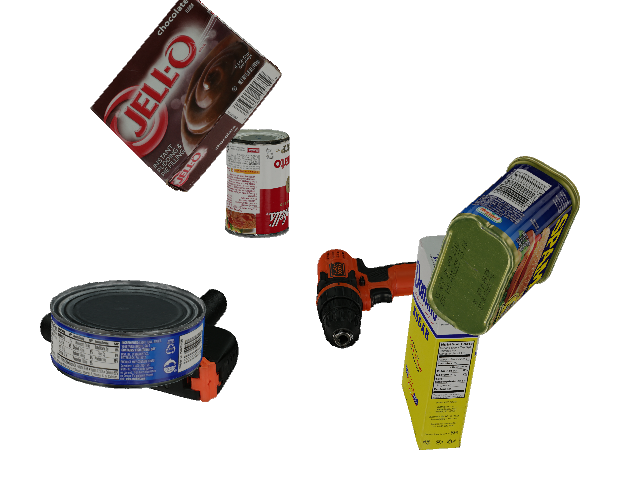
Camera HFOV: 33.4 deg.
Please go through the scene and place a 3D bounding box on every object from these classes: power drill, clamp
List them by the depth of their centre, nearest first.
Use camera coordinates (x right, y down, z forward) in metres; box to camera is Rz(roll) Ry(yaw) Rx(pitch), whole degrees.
[{"bbox_3d":[-0.116,0.080,0.860,0.164,0.036,0.210,-11,16,-31],"label":"clamp"},{"bbox_3d":[0.088,0.062,1.224,0.187,0.057,0.184,-2,28,-2],"label":"power drill"}]

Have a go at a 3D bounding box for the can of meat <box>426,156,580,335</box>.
[{"bbox_3d":[0.123,0.006,0.728,0.057,0.102,0.083,35,48,22],"label":"can of meat"}]

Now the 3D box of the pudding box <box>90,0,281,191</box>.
[{"bbox_3d":[-0.096,-0.105,0.760,0.090,0.113,0.039,43,4,22],"label":"pudding box"}]

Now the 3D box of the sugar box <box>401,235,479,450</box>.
[{"bbox_3d":[0.106,0.092,0.951,0.048,0.176,0.093,-4,34,-6],"label":"sugar box"}]

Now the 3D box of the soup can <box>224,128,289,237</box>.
[{"bbox_3d":[-0.066,-0.061,1.114,0.068,0.102,0.068,1,17,-1],"label":"soup can"}]

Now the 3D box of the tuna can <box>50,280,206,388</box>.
[{"bbox_3d":[-0.107,0.051,0.597,0.086,0.034,0.086,4,16,-1],"label":"tuna can"}]
